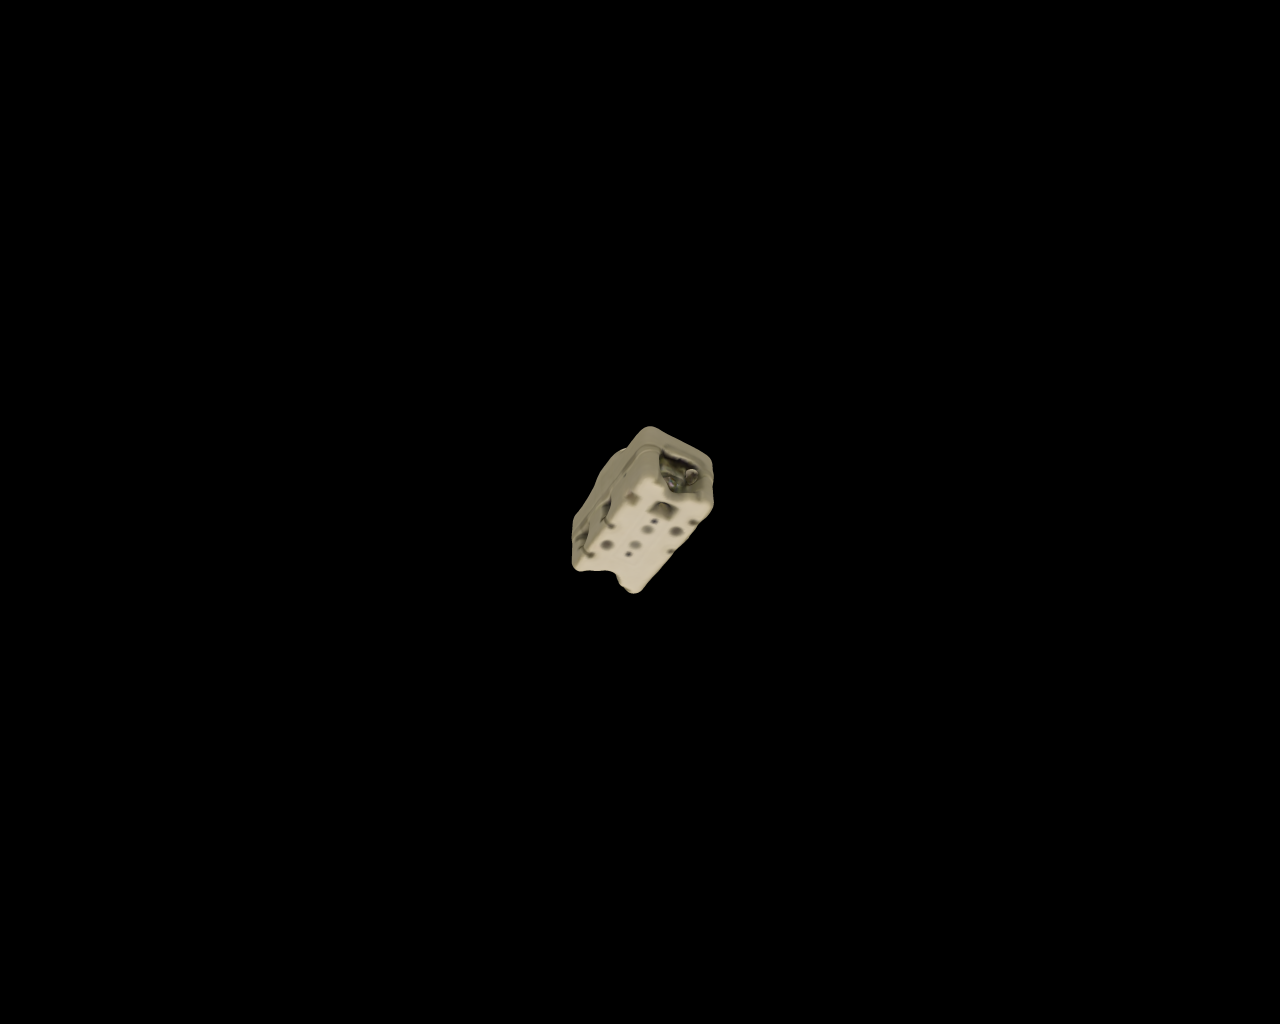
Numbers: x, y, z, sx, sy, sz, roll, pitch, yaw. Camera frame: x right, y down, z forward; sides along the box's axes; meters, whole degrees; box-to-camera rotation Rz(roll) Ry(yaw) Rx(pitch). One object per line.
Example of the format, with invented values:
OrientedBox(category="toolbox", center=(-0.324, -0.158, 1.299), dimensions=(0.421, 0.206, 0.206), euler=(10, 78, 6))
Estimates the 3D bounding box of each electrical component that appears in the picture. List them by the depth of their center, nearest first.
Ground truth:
OrientedBox(category="electrical component", center=(0.001, -0.003, 0.650), dimensions=(0.050, 0.056, 0.089), euler=(25, -54, -20))
